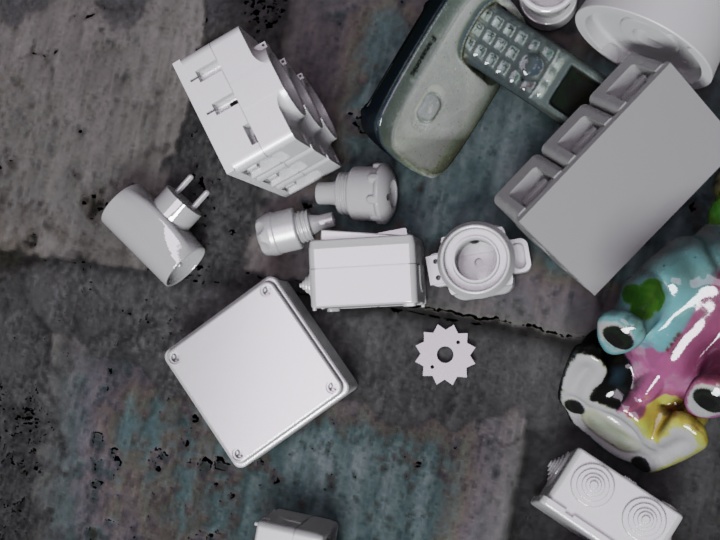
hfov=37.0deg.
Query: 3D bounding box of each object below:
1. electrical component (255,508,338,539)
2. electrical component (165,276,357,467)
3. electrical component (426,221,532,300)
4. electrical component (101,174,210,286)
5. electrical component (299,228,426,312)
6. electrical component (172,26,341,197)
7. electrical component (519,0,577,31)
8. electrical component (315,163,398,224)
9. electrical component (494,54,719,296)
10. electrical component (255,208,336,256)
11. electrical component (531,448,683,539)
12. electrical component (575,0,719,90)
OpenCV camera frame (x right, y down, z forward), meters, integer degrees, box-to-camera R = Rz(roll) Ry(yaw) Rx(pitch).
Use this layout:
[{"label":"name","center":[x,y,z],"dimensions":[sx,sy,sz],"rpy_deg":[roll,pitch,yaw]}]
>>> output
[{"label":"electrical component","center":[-0.051,0.239,0.825],"dimensions":[0.061,0.062,0.096],"rpy_deg":[10,89,11]},{"label":"electrical component","center":[-0.076,0.079,0.841],"dimensions":[0.109,0.056,0.108],"rpy_deg":[-36,82,7]},{"label":"electrical component","center":[0.089,-0.006,0.815],"dimensions":[0.078,0.057,0.058],"rpy_deg":[-10,85,10]},{"label":"electrical component","center":[-0.155,-0.041,0.869],"dimensions":[0.077,0.043,0.079],"rpy_deg":[44,95,10]},{"label":"electrical component","center":[0.000,0.000,0.828],"dimensions":[0.096,0.062,0.061],"rpy_deg":[-3,87,10]},{"label":"electrical component","center":[-0.068,-0.115,0.802],"dimensions":[0.062,0.150,0.089],"rpy_deg":[-28,83,9]},{"label":"electrical component","center":[0.143,-0.209,0.816],"dimensions":[0.045,0.055,0.045],"rpy_deg":[-1,87,10]},{"label":"electrical component","center":[-0.004,-0.060,0.842],"dimensions":[0.062,0.048,0.048],"rpy_deg":[1,87,18]},{"label":"electrical component","center":[0.184,-0.072,0.786],"dimensions":[0.089,0.061,0.150],"rpy_deg":[41,95,-24]},{"label":"electrical component","center":[-0.050,-0.033,0.854],"dimensions":[0.061,0.035,0.035],"rpy_deg":[-14,85,7]},{"label":"electrical component","center":[0.175,0.171,0.767],"dimensions":[0.100,0.099,0.048],"rpy_deg":[33,82,11]},{"label":"electrical component","center":[0.218,-0.185,0.778],"dimensions":[0.108,0.108,0.060],"rpy_deg":[29,86,11]}]
